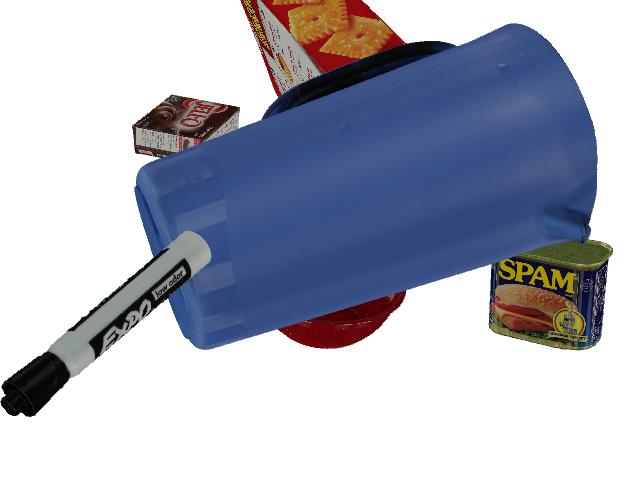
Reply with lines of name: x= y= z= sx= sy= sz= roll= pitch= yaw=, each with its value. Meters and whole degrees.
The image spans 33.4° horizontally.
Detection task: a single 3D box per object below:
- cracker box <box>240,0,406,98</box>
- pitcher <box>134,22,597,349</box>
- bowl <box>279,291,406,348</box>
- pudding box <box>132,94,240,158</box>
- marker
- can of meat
cracker box: x=0.012 y=-0.140 z=0.892 sx=0.072 sy=0.164 sz=0.214 roll=-29 pitch=49 yaw=-7
pitcher: x=0.020 y=-0.034 z=0.614 sx=0.242 sy=0.145 sz=0.149 roll=-19 pitch=4 yaw=-12
bowl: x=0.004 y=0.062 z=1.083 sx=0.162 sy=0.055 sz=0.162 roll=4 pitch=29 yaw=-2
pudding box: x=-0.155 y=-0.130 z=1.246 sx=0.090 sy=0.039 sz=0.113 roll=11 pitch=31 yaw=14
marker: x=-0.093 y=0.036 z=0.472 sx=0.020 sy=0.020 sz=0.121 roll=0 pitch=33 yaw=43
can of meat: x=0.196 y=0.042 z=0.923 sx=0.102 sy=0.084 sz=0.057 roll=12 pitch=25 yaw=30
